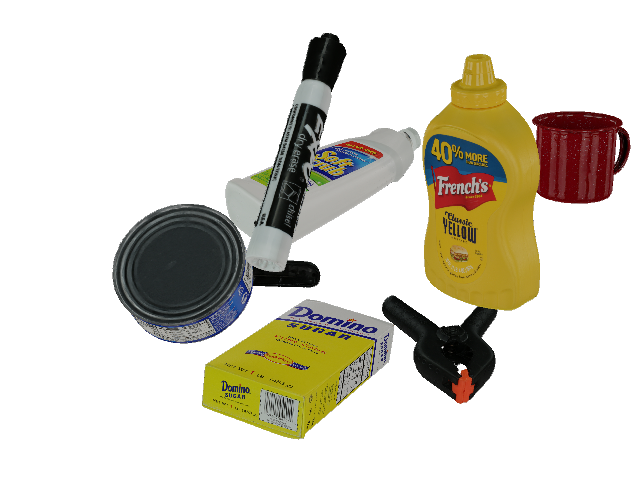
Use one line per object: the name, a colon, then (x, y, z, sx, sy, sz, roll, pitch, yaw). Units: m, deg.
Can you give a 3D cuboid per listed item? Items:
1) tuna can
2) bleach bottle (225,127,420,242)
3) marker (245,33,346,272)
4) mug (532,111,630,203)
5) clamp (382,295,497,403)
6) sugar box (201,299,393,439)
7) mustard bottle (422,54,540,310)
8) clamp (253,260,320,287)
tuna can: (-0.086, 0.022, 0.680, 0.086, 0.086, 0.033, 0, -29, 10)
bleach bottle: (0.015, -0.078, 1.271, 0.250, 0.068, 0.103, -30, 45, -30)
marker: (-0.010, -0.044, 0.501, 0.020, 0.121, 0.020, 14, -19, 5)
mug: (0.282, -0.090, 1.142, 0.117, 0.081, 0.093, -11, 21, -26)
clamp: (0.138, 0.101, 1.064, 0.120, 0.039, 0.171, -8, 30, -9)
sugar box: (-0.014, 0.103, 0.906, 0.093, 0.048, 0.176, 15, 24, 23)
mustard bottle: (0.122, -0.047, 0.814, 0.058, 0.192, 0.096, -23, 31, -36)
clamp: (-0.128, 0.035, 1.057, 0.210, 0.036, 0.164, 12, 21, 39)
